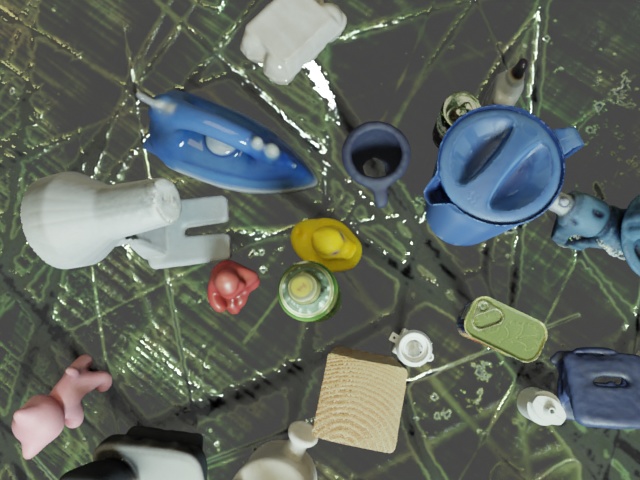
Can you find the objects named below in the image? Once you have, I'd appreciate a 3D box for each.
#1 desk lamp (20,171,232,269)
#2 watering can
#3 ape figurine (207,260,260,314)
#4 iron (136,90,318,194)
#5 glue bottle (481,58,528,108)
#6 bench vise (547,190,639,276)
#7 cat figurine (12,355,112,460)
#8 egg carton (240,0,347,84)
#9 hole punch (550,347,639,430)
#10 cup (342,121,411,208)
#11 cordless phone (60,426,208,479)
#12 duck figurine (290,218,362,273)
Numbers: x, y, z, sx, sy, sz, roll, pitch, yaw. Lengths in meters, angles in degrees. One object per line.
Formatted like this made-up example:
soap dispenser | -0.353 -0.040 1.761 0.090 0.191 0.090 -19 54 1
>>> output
desk lamp | -0.239 -0.027 0.748 0.203 0.213 0.118 -7 81 3
watering can | -0.059 0.305 0.698 0.101 0.194 0.173 6 82 5
ape figurine | -0.124 0.061 0.790 0.078 0.092 0.076 -18 81 1
iron | -0.127 -0.139 0.795 0.258 0.141 0.119 20 83 6
glue bottle | 0.247 -0.197 0.765 0.037 0.173 0.078 18 83 7
bench vise | 0.392 -0.009 0.704 0.207 0.220 0.121 2 82 4
cat figurine | -0.356 0.221 0.767 0.067 0.118 0.128 33 85 8
egg carton | -0.041 -0.308 0.851 0.107 0.069 0.150 44 86 9
hole punch | 0.366 0.190 0.741 0.108 0.091 0.101 1 81 4
cup | 0.079 -0.095 0.799 0.091 0.095 0.118 -7 81 3
cordless phone | -0.226 0.297 0.714 0.147 0.185 0.094 1 81 4
duck figurine | 0.007 0.003 0.793 0.104 0.086 0.077 21 83 7
